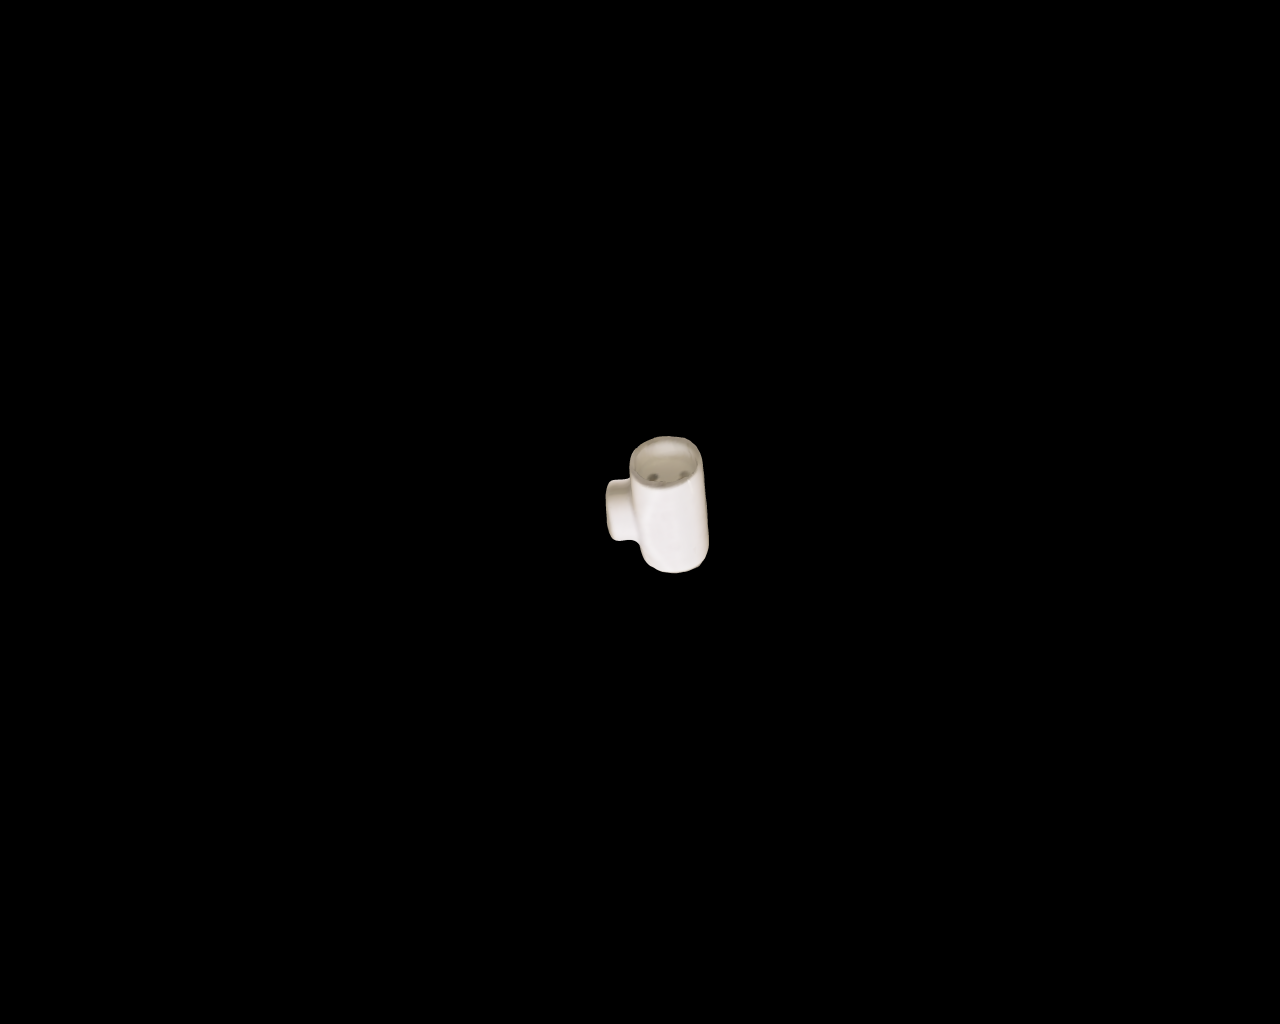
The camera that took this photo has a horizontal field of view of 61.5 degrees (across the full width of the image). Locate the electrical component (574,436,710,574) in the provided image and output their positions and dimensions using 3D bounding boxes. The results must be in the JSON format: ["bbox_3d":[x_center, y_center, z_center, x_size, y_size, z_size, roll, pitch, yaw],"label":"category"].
[{"bbox_3d":[0.001,-0.003,0.650,0.079,0.044,0.077,-4,-43,4],"label":"electrical component"}]
